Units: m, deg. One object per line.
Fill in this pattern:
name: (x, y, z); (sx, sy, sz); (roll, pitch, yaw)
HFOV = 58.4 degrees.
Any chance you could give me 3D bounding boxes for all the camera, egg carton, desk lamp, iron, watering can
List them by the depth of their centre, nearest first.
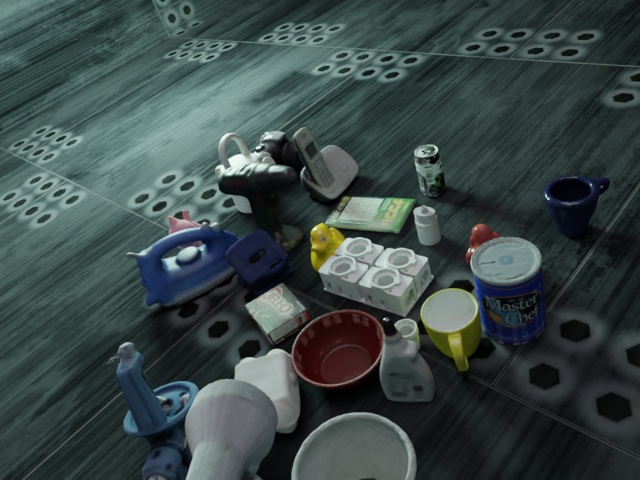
desk lamp: (-0.104, 0.316, 0.725); (0.117, 0.214, 0.203); (-13, 37, 10)
egg carton: (-0.084, 0.247, 0.922); (0.107, 0.069, 0.150); (-18, 37, 4)
iron: (-0.274, 0.031, 1.223); (0.258, 0.142, 0.118); (-28, 37, -10)
watering can: (-0.183, -0.171, 1.389); (0.172, 0.194, 0.101); (-11, 38, 12)
camera: (-0.099, -0.223, 1.494); (0.136, 0.101, 0.143); (9, 46, 33)

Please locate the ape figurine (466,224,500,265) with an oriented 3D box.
ape figurine: (0.295, 0.008, 1.027); (0.078, 0.092, 0.076); (-25, 37, -7)

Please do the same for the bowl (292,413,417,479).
bowl: (0.051, 0.321, 0.763); (0.167, 0.075, 0.167); (-13, 37, 10)

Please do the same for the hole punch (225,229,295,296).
hole punch: (-0.123, 0.044, 1.178); (0.109, 0.091, 0.100); (-38, 40, -22)

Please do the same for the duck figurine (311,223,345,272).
duck figurine: (0.011, 0.004, 1.170); (0.077, 0.086, 0.105); (1, 42, 26)

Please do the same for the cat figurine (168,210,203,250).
cat figurine: (-0.309, -0.018, 1.320); (0.067, 0.118, 0.127); (-15, 37, 7)

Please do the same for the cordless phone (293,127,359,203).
cordless phone: (0.009, -0.195, 1.338); (0.093, 0.185, 0.148); (10, 46, 34)

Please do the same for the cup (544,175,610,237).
cup: (0.465, -0.060, 1.031); (0.118, 0.095, 0.091); (-22, 37, -1)

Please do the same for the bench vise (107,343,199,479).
bench vise: (-0.233, 0.264, 0.845); (0.121, 0.220, 0.206); (-29, 38, -11)

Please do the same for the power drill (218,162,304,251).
power drill: (-0.111, -0.079, 1.229); (0.228, 0.209, 0.076); (12, 48, 36)

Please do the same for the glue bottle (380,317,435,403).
glue bottle: (0.117, 0.173, 0.834); (0.078, 0.173, 0.037); (-4, 40, 21)
